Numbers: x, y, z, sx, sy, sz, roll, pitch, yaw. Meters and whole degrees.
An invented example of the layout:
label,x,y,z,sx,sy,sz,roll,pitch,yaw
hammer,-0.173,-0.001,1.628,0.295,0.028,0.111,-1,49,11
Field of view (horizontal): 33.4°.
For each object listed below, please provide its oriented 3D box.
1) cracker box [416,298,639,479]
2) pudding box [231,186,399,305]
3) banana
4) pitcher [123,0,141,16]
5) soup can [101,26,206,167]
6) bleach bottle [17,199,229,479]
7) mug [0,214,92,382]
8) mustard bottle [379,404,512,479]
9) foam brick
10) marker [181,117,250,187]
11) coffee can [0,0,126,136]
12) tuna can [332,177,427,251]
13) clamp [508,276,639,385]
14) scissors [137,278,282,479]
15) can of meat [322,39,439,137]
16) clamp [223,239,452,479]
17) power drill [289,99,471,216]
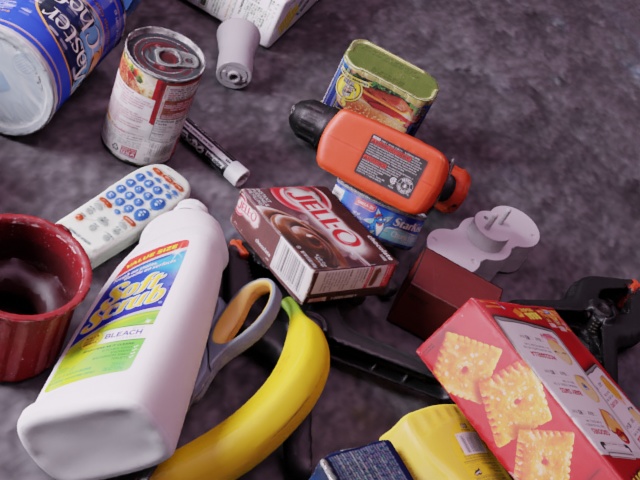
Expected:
label,x,y,z,sx,sy,sz,roll,pitch,yaw
cracker box,0.188,0.147,0.802,0.163,0.072,0.214,11,38,-56
pudding box,-0.006,0.001,0.858,0.089,0.039,0.114,-6,42,-39
banana,-0.047,0.119,0.743,0.070,0.037,0.197,12,45,33
pitcher,-0.216,-0.328,1.049,0.144,0.149,0.243,10,48,-21
soup can,-0.143,-0.120,0.906,0.068,0.102,0.068,14,43,-14
bleach bottle,-0.125,0.054,0.764,0.103,0.068,0.250,-15,32,18
mug,-0.206,0.035,0.736,0.093,0.082,0.117,26,42,-2
mustard bottle,0.121,0.208,0.749,0.096,0.058,0.192,12,39,-53
foam brick,0.106,0.054,0.901,0.078,0.053,0.051,30,42,1
marker,-0.112,-0.092,0.958,0.121,0.020,0.020,42,44,15
coffee can,-0.240,-0.168,0.904,0.103,0.103,0.140,26,42,-2
tuna can,0.048,-0.023,0.933,0.086,0.034,0.086,23,9,-4
clamp,0.251,0.082,0.959,0.171,0.039,0.120,-17,60,-39
scissors,-0.100,0.098,0.757,0.096,0.016,0.201,3,43,42
can of meat,0.055,-0.134,1.038,0.102,0.084,0.057,28,42,-1
clamp,-0.016,0.083,0.821,0.210,0.036,0.164,43,48,20
power drill,0.047,-0.077,0.936,0.184,0.057,0.187,25,8,4
